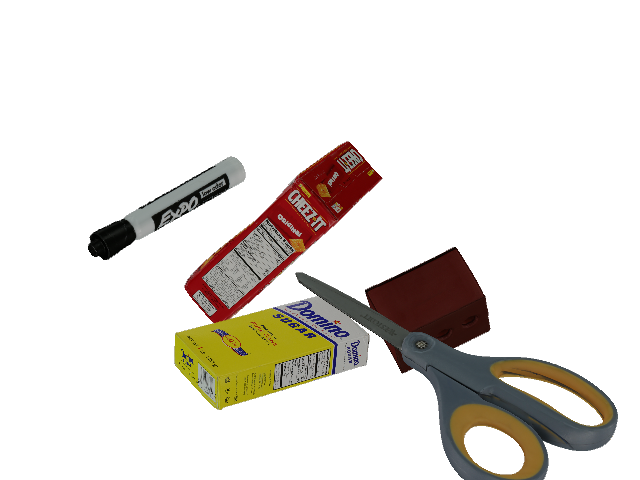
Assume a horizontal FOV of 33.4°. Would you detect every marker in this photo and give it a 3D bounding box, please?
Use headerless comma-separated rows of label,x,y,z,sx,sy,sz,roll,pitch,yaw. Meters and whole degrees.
marker,-0.097,-0.021,0.676,0.120,0.020,0.020,-33,21,-36

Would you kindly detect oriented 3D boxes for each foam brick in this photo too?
foam brick,0.081,0.053,0.800,0.078,0.051,0.053,-26,-38,-5

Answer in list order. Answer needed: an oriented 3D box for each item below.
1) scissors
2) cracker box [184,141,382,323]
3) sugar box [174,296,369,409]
scissors,0.050,0.072,0.556,0.202,0.016,0.096,18,42,25
cracker box,-0.045,-0.011,1.250,0.214,0.072,0.164,-42,1,29
sugar box,-0.048,0.109,1.074,0.175,0.048,0.093,-16,33,-30
